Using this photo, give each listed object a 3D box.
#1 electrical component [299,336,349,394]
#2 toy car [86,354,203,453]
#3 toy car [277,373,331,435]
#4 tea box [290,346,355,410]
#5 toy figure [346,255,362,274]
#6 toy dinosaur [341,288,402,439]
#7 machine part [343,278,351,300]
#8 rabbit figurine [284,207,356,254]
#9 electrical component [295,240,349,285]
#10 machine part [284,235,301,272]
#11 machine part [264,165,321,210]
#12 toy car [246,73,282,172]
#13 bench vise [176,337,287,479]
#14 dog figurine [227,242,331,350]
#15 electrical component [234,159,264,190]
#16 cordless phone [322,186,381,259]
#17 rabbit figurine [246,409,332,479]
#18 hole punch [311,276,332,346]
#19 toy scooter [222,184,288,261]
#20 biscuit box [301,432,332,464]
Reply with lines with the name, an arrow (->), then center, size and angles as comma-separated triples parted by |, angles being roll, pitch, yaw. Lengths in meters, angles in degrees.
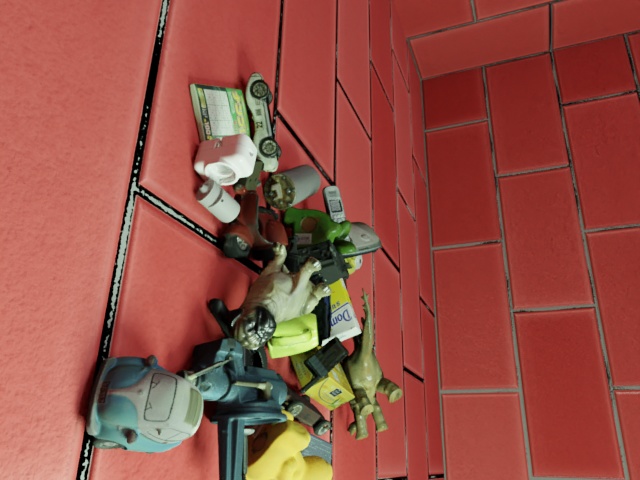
electrical component -> -0.003, 0.247, 1.061 | 0.048, 0.119, 0.075 | 51, -16, 8
toy car -> -0.199, 0.209, 0.662 | 0.161, 0.103, 0.109 | 53, 36, -49
toy car -> -0.046, 0.328, 1.059 | 0.089, 0.053, 0.202 | 45, -4, 39
tea box -> 0.006, 0.300, 1.182 | 0.169, 0.068, 0.098 | 55, 8, -52
toy figure -> 0.053, 0.010, 1.439 | 0.082, 0.089, 0.180 | -50, 122, -43
toy dinosaur -> 0.100, 0.321, 1.287 | 0.199, 0.105, 0.470 | -124, -149, -41
machine part -> 0.025, 0.133, 1.353 | 0.179, 0.056, 0.179 | -9, 90, -69
rabbit figurine -> -0.003, -0.004, 1.230 | 0.170, 0.159, 0.121 | 73, 7, -66
electrical component -> -0.017, 0.062, 1.151 | 0.114, 0.134, 0.058 | 48, 26, -57
machine part -> -0.075, 0.060, 1.082 | 0.039, 0.084, 0.139 | 19, 72, -41
machine part -> -0.058, -0.119, 1.189 | 0.243, 0.079, 0.079 | -38, 118, -68
toy car -> -0.117, -0.238, 1.094 | 0.073, 0.056, 0.201 | -67, 148, -87
bench vise -> -0.129, 0.275, 0.809 | 0.223, 0.129, 0.240 | 40, 42, -57
dog figurine -> -0.082, 0.125, 0.941 | 0.190, 0.121, 0.172 | -55, 144, -28
electrical component -> -0.142, -0.133, 1.024 | 0.102, 0.045, 0.078 | -37, 146, -64
cordless phone -> 0.068, -0.048, 1.344 | 0.146, 0.089, 0.184 | -11, 91, -34
rabbit figurine -> -0.051, 0.393, 0.918 | 0.173, 0.122, 0.162 | 41, 67, -28
hole punch -> -0.030, 0.156, 1.126 | 0.092, 0.116, 0.142 | 53, 36, -66
toy scooter -> -0.121, -0.031, 0.998 | 0.183, 0.075, 0.135 | 11, 72, -64
biscuit box -> -0.037, 0.424, 1.078 | 0.202, 0.059, 0.063 | 52, 36, -53
